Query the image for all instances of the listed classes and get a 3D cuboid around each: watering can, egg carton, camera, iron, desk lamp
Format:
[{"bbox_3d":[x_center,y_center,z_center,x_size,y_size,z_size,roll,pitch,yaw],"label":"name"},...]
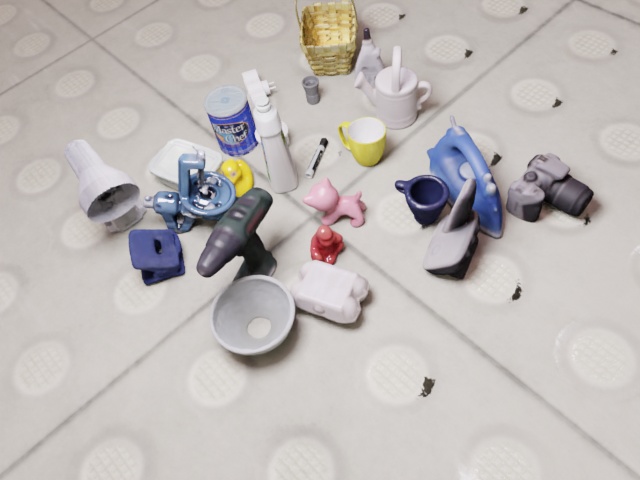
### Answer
[{"bbox_3d":[0.171,-0.360,1.339,0.173,0.194,0.101,-14,56,-1],"label":"watering can"},{"bbox_3d":[0.017,0.103,1.128,0.150,0.069,0.107,16,60,18],"label":"egg carton"},{"bbox_3d":[0.480,-0.103,1.181,0.136,0.101,0.143,37,69,27],"label":"camera"},{"bbox_3d":[0.322,-0.139,1.202,0.118,0.142,0.258,-20,56,-5],"label":"iron"},{"bbox_3d":[-0.469,-0.108,1.249,0.118,0.214,0.202,-36,59,-15],"label":"desk lamp"}]

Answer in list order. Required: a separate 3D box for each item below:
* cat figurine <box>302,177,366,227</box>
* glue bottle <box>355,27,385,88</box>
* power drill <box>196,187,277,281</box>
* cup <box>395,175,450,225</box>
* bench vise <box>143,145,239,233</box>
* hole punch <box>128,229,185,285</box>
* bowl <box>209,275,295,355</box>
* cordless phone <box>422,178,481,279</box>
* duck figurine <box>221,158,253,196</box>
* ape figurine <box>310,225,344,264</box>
[{"bbox_3d":[0.031,-0.086,1.222,0.127,0.118,0.067,0,57,8],"label":"cat figurine"},{"bbox_3d":[0.121,-0.450,1.418,0.078,0.173,0.037,1,57,9],"label":"glue bottle"},{"bbox_3d":[-0.151,0.020,1.122,0.075,0.209,0.230,14,60,17],"label":"power drill"},{"bbox_3d":[0.211,-0.080,1.207,0.117,0.095,0.092,22,62,21],"label":"cup"},{"bbox_3d":[-0.277,-0.098,1.211,0.207,0.220,0.121,-21,56,-6],"label":"bench vise"},{"bbox_3d":[-0.346,0.024,1.218,0.101,0.091,0.108,-18,56,-4],"label":"hole punch"},{"bbox_3d":[-0.124,0.156,1.109,0.167,0.075,0.167,-4,56,6],"label":"bowl"},{"bbox_3d":[0.259,-0.023,1.108,0.094,0.185,0.148,15,60,17],"label":"cordless phone"},{"bbox_3d":[-0.198,-0.151,1.317,0.077,0.086,0.104,6,58,12],"label":"duck figurine"},{"bbox_3d":[0.011,0.004,1.181,0.078,0.092,0.076,-22,56,-7],"label":"ape figurine"}]
